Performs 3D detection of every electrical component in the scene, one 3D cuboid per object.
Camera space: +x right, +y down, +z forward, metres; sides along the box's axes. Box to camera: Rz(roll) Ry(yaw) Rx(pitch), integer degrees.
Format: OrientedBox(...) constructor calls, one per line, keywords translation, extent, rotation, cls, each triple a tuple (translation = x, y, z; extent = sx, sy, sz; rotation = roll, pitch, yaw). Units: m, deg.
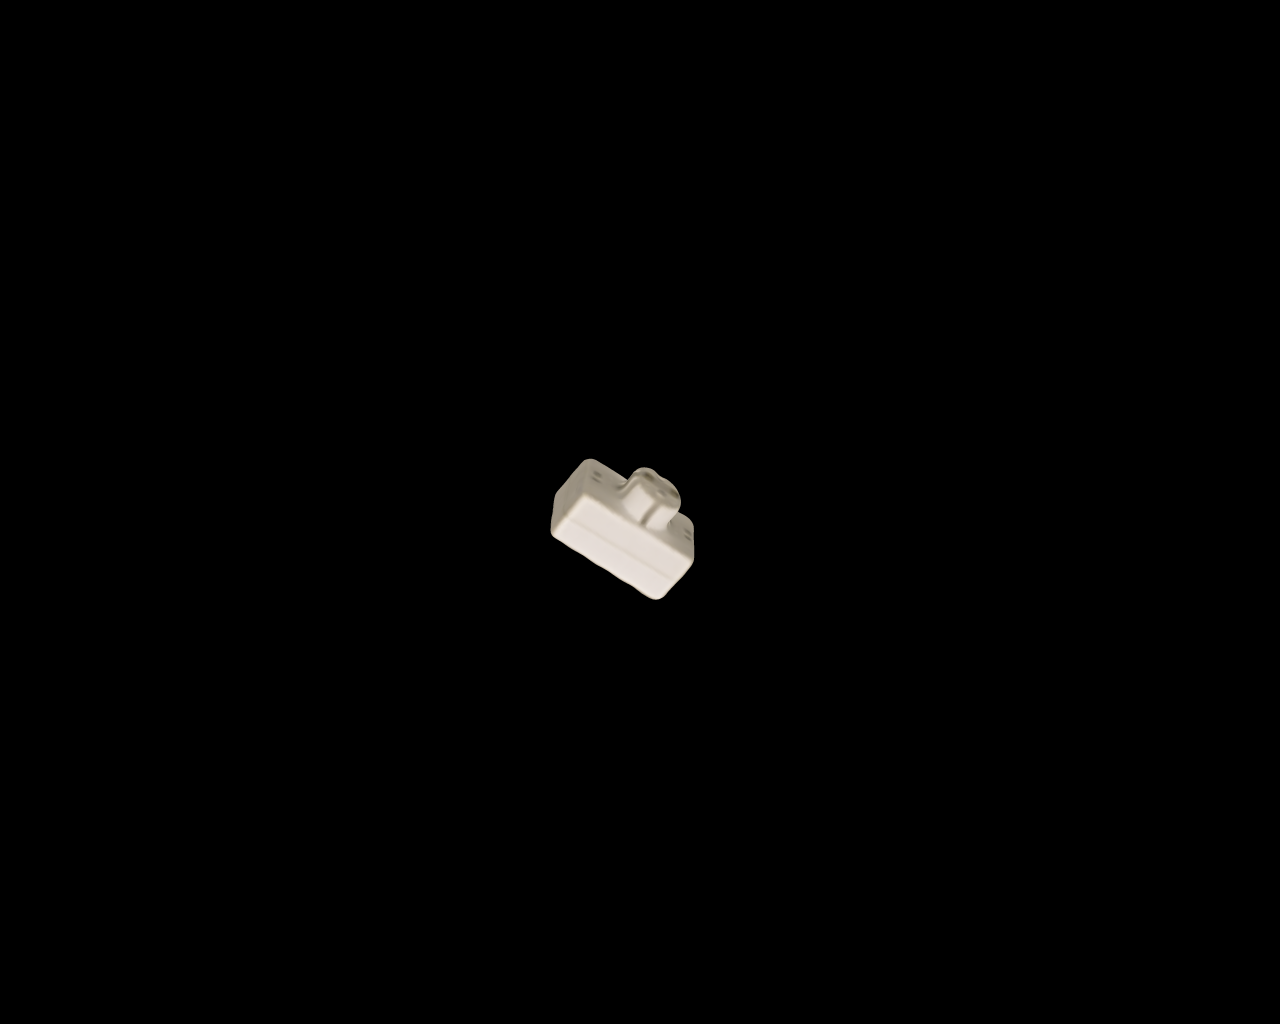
OrientedBox(translation=(0.001, -0.003, 0.650), extent=(0.083, 0.075, 0.047), rotation=(32, 26, -18), cls="electrical component")
